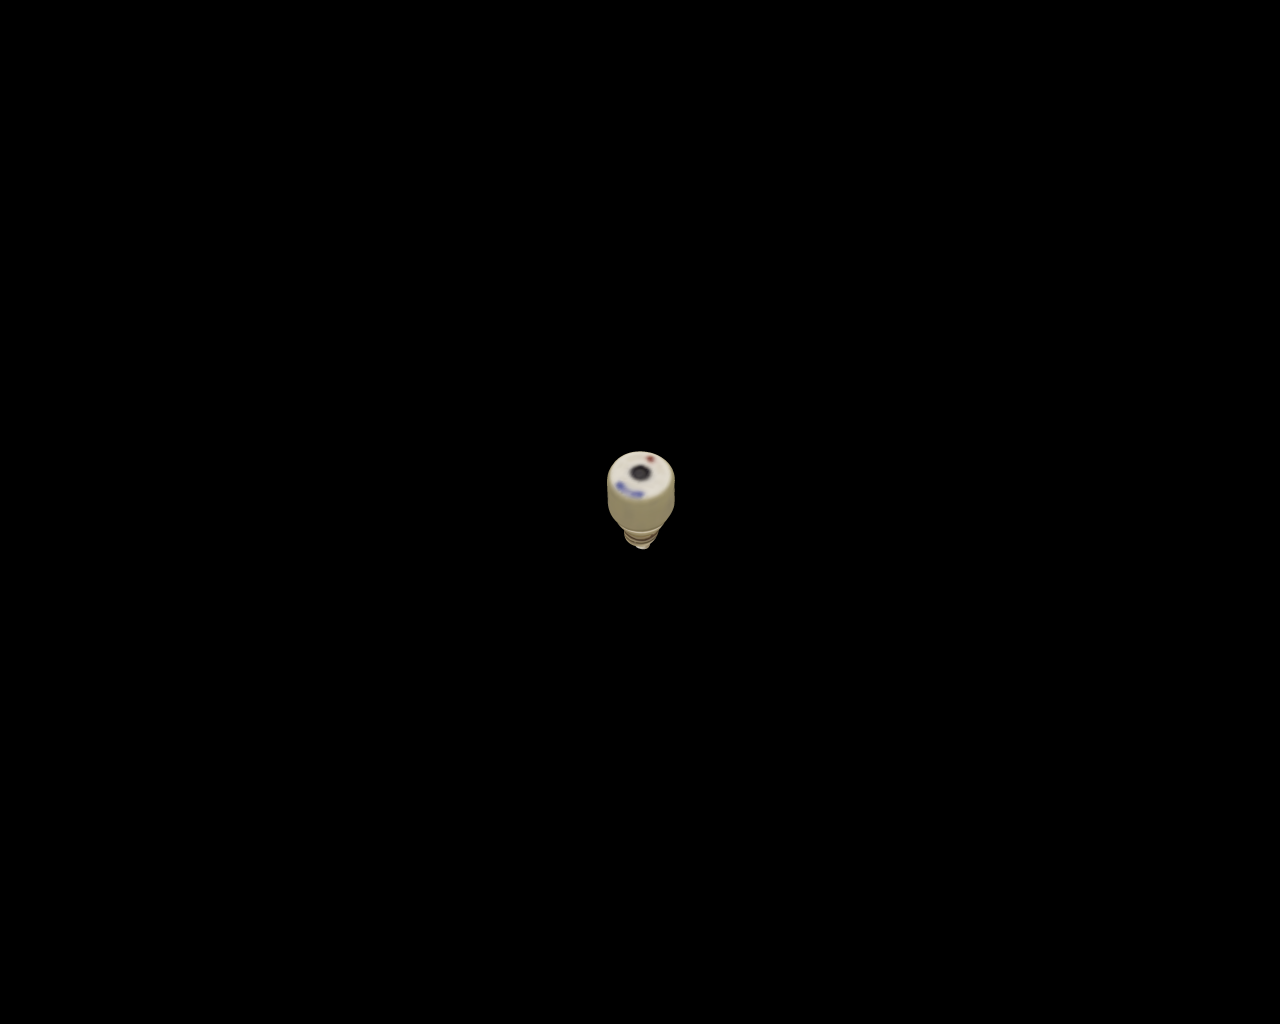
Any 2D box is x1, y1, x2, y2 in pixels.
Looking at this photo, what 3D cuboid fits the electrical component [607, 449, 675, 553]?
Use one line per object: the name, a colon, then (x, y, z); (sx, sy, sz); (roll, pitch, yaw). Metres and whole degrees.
electrical component: (0.001, -0.003, 0.650); (0.040, 0.040, 0.078); (0, -37, 0)
